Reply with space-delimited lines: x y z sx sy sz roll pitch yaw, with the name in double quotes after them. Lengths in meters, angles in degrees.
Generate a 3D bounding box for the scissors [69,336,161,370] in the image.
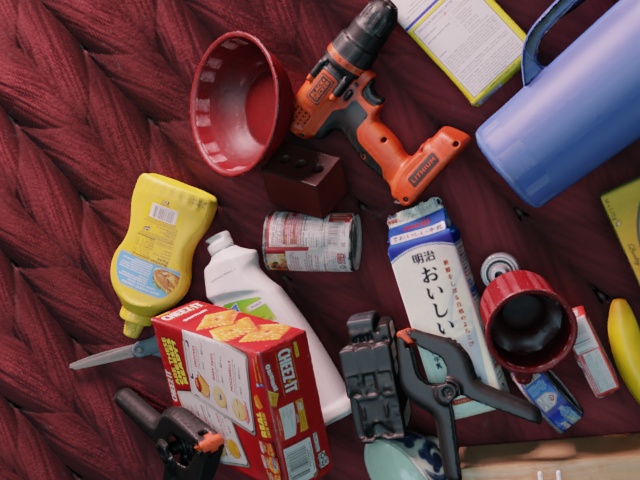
-0.200 0.145 1.285 0.202 0.016 0.096 -30 87 13 "scissors"

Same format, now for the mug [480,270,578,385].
0.212 0.092 1.108 0.093 0.081 0.117 -3 107 1 "mug"

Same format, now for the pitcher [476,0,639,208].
0.278 -0.154 1.107 0.243 0.144 0.149 -39 51 15 "pitcher"

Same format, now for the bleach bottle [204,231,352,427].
-0.056 0.102 1.229 0.103 0.068 0.251 -28 86 13 "bleach bottle"

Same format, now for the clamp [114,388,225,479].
-0.171 0.230 1.220 0.210 0.036 0.164 -36 79 56 "clamp"

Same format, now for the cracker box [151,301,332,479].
-0.086 0.164 1.161 0.214 0.072 0.164 10 116 52 "cracker box"

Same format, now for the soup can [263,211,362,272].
-0.008 0.001 1.207 0.102 0.068 0.068 1 94 12 "soup can"

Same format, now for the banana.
0.369 0.154 1.155 0.069 0.037 0.198 -44 84 1 "banana"

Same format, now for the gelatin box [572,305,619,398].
0.290 0.120 1.149 0.030 0.073 0.089 -25 89 13 "gelatin box"

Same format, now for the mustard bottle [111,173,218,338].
-0.193 0.025 1.253 0.096 0.058 0.192 21 98 9 "mustard bottle"

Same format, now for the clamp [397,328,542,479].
0.148 0.158 1.122 0.120 0.039 0.171 -30 84 4 "clamp"

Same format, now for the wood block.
0.256 0.271 1.158 0.206 0.090 0.090 -7 93 12 "wood block"

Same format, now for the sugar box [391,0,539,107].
0.146 -0.241 1.169 0.093 0.048 0.176 -42 81 12 "sugar box"

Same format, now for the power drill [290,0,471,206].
0.073 -0.145 1.172 0.188 0.057 0.185 43 117 8 "power drill"

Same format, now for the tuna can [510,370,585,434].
0.246 0.166 1.156 0.034 0.086 0.086 -42 85 10 "tuna can"

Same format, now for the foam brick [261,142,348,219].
-0.017 -0.066 1.192 0.078 0.053 0.051 18 140 29 "foam brick"

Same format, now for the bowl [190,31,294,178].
-0.078 -0.150 1.196 0.162 0.055 0.162 1 92 49 "bowl"
